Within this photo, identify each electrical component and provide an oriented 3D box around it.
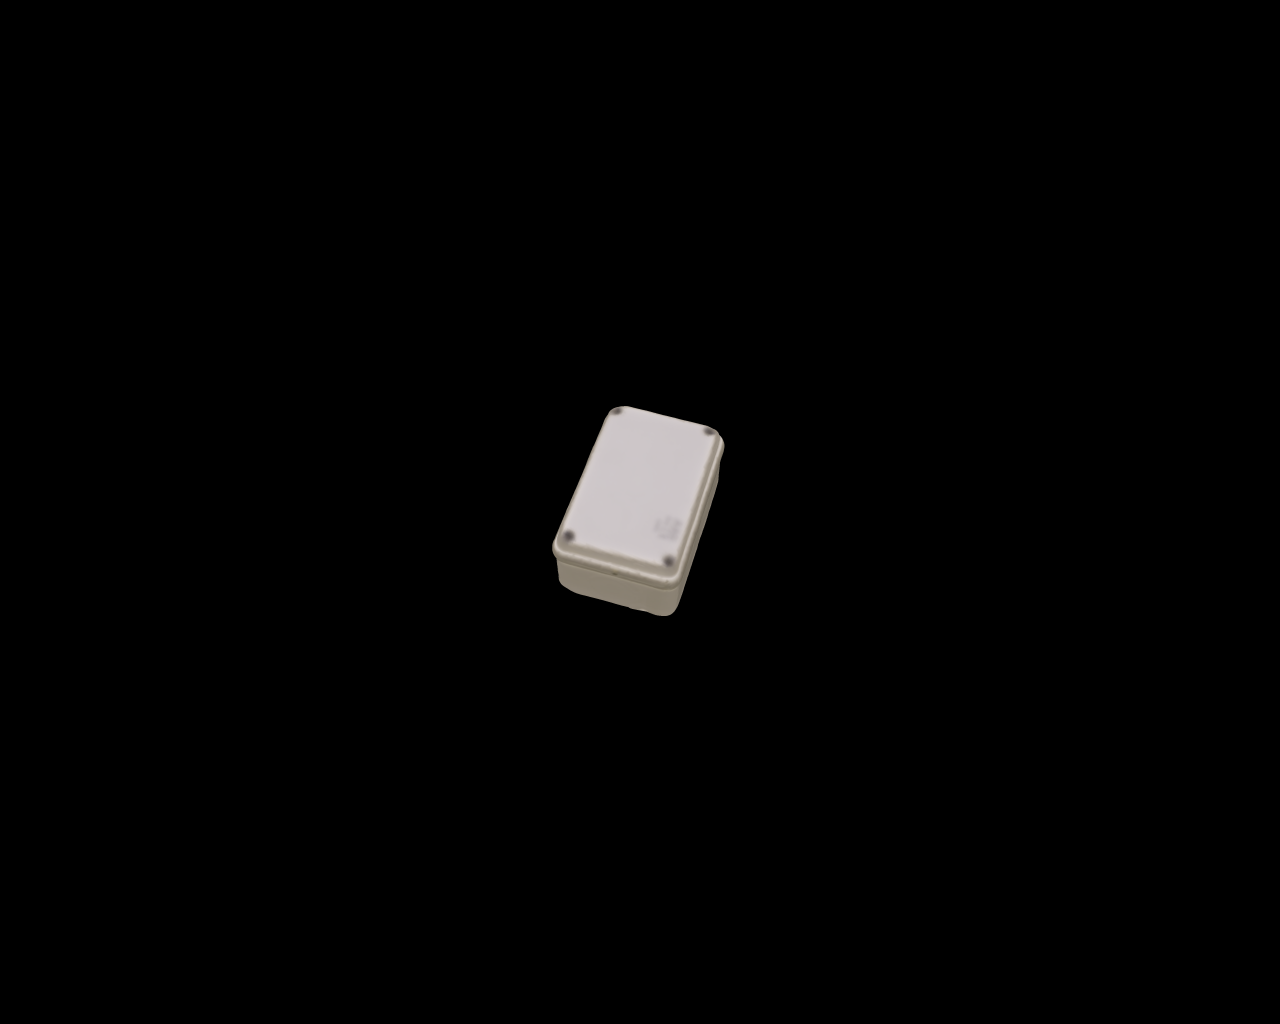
[{"bbox_3d":[0.001,-0.003,0.650,0.078,0.113,0.057,15,-32,9],"label":"electrical component"}]
